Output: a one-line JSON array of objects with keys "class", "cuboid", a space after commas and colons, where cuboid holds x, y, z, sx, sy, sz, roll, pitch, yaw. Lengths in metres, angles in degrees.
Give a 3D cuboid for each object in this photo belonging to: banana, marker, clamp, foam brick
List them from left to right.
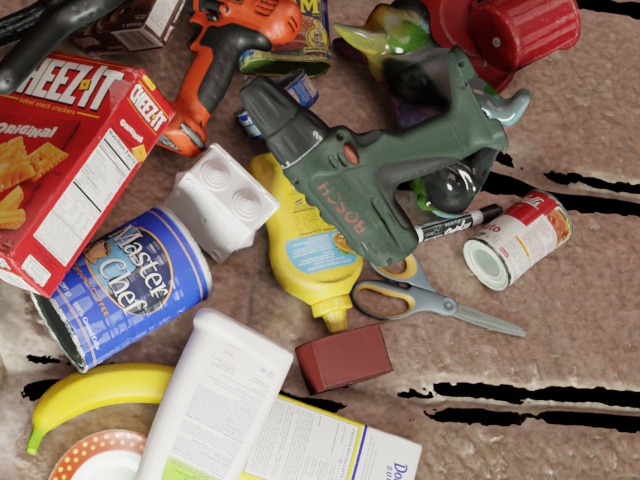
[{"class": "clamp", "cuboid": [-0.243, -0.209, 0.996, 0.210, 0.165, 0.036, -34, 125, -9]}, {"class": "banana", "cuboid": [-0.183, 0.148, 0.997, 0.197, 0.037, 0.069, -9, 75, -24]}, {"class": "foam brick", "cuboid": [0.024, 0.120, 1.065, 0.078, 0.053, 0.051, -13, 80, -20]}, {"class": "marker", "cuboid": [0.146, -0.018, 1.161, 0.121, 0.020, 0.020, -16, 81, -22]}]

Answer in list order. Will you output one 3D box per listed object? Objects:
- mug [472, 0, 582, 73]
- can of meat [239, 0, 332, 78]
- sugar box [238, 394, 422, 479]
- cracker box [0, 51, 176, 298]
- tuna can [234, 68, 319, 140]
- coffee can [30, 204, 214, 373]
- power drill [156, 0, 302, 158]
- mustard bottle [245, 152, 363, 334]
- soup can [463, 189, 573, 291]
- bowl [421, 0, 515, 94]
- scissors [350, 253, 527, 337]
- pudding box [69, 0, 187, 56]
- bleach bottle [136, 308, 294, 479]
[{"class": "mug", "cuboid": [0.211, -0.238, 1.150, 0.081, 0.093, 0.117, -29, 58, -18]}, {"class": "can of meat", "cuboid": [-0.039, -0.221, 1.134, 0.102, 0.058, 0.084, 0, 79, -18]}, {"class": "sugar box", "cuboid": [0.005, 0.216, 1.038, 0.176, 0.048, 0.093, 23, 68, -15]}, {"class": "cracker box", "cuboid": [-0.257, -0.069, 0.966, 0.164, 0.072, 0.213, 16, 65, 33]}, {"class": "tuna can", "cuboid": [-0.044, -0.139, 1.093, 0.086, 0.086, 0.033, -41, 107, -23]}, {"class": "coffee can", "cuboid": [-0.184, 0.044, 0.990, 0.140, 0.103, 0.103, -31, 87, -23]}, {"class": "power drill", "cuboid": [-0.132, -0.186, 1.066, 0.185, 0.057, 0.187, 24, 77, 32]}, {"class": "mustard bottle", "cuboid": [-0.007, 0.001, 1.083, 0.096, 0.058, 0.191, -12, 80, -27]}, {"class": "soup can", "cuboid": [0.213, 0.000, 1.152, 0.102, 0.069, 0.068, -36, 89, -22]}, {"class": "bowl", "cuboid": [0.166, -0.239, 1.207, 0.162, 0.055, 0.162, 5, 75, -17]}, {"class": "scissors", "cuboid": [0.128, 0.051, 1.138, 0.201, 0.016, 0.096, 5, 74, -17]}, {"class": "pudding box", "cuboid": [-0.186, -0.231, 1.060, 0.039, 0.114, 0.090, 44, 59, -46]}, {"class": "bleach bottle", "cuboid": [-0.120, 0.194, 0.961, 0.102, 0.068, 0.250, 29, 77, -10]}]
